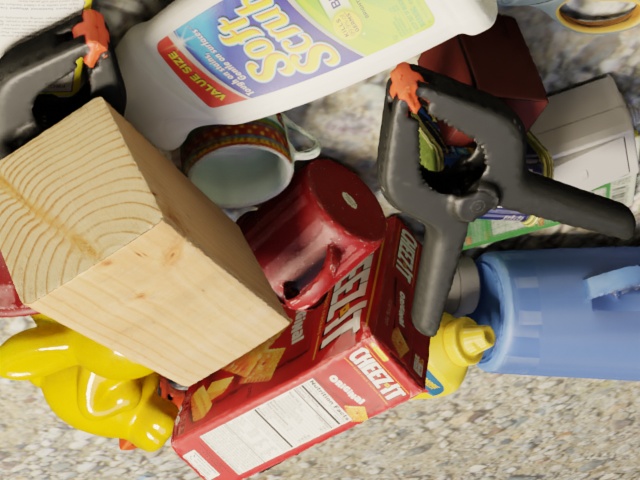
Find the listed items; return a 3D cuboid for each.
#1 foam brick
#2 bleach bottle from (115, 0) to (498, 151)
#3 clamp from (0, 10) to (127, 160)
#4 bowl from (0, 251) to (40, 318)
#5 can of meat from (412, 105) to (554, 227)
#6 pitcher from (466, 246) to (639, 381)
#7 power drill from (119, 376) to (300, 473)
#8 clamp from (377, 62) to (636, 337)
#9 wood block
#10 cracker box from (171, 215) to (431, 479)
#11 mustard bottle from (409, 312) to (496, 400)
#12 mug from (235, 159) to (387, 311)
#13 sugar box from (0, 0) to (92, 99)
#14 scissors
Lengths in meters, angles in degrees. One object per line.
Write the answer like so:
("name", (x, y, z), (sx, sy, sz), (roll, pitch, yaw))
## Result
("foam brick", (0.104, -0.103, 0.692), (0.052, 0.078, 0.051), (3, 144, -23))
("bleach bottle", (-0.031, -0.113, 0.623), (0.251, 0.068, 0.102), (-26, 107, 24))
("clamp", (-0.157, -0.061, 0.627), (0.120, 0.039, 0.172), (14, 139, -44))
("bowl", (-0.222, -0.007, 0.758), (0.162, 0.055, 0.162), (-8, 148, -5))
("can of meat", (0.102, -0.054, 0.746), (0.083, 0.102, 0.057), (3, 121, -17))
("pitcher", (0.260, 0.061, 0.958), (0.242, 0.145, 0.149), (1, 113, -15))
("power drill", (-0.105, 0.188, 1.084), (0.187, 0.057, 0.185), (8, 147, -19))
("clamp", (0.106, -0.034, 0.673), (0.164, 0.036, 0.210), (-24, 131, 7))
("wood block", (-0.106, 0.012, 0.659), (0.090, 0.091, 0.206), (-32, 154, 5))
("cracker box", (-0.012, 0.090, 0.873), (0.214, 0.164, 0.072), (-31, 114, 28))
("mustard bottle", (0.073, 0.102, 0.937), (0.192, 0.058, 0.096), (-20, 121, 42))
("mug", (-0.005, 0.001, 0.791), (0.093, 0.117, 0.082), (34, 125, -22))
("sugar box", (-0.183, -0.114, 0.614), (0.093, 0.048, 0.176), (-1, 149, -21))
("scissors", (0.131, -0.167, 0.658), (0.201, 0.016, 0.096), (5, 143, -25))
